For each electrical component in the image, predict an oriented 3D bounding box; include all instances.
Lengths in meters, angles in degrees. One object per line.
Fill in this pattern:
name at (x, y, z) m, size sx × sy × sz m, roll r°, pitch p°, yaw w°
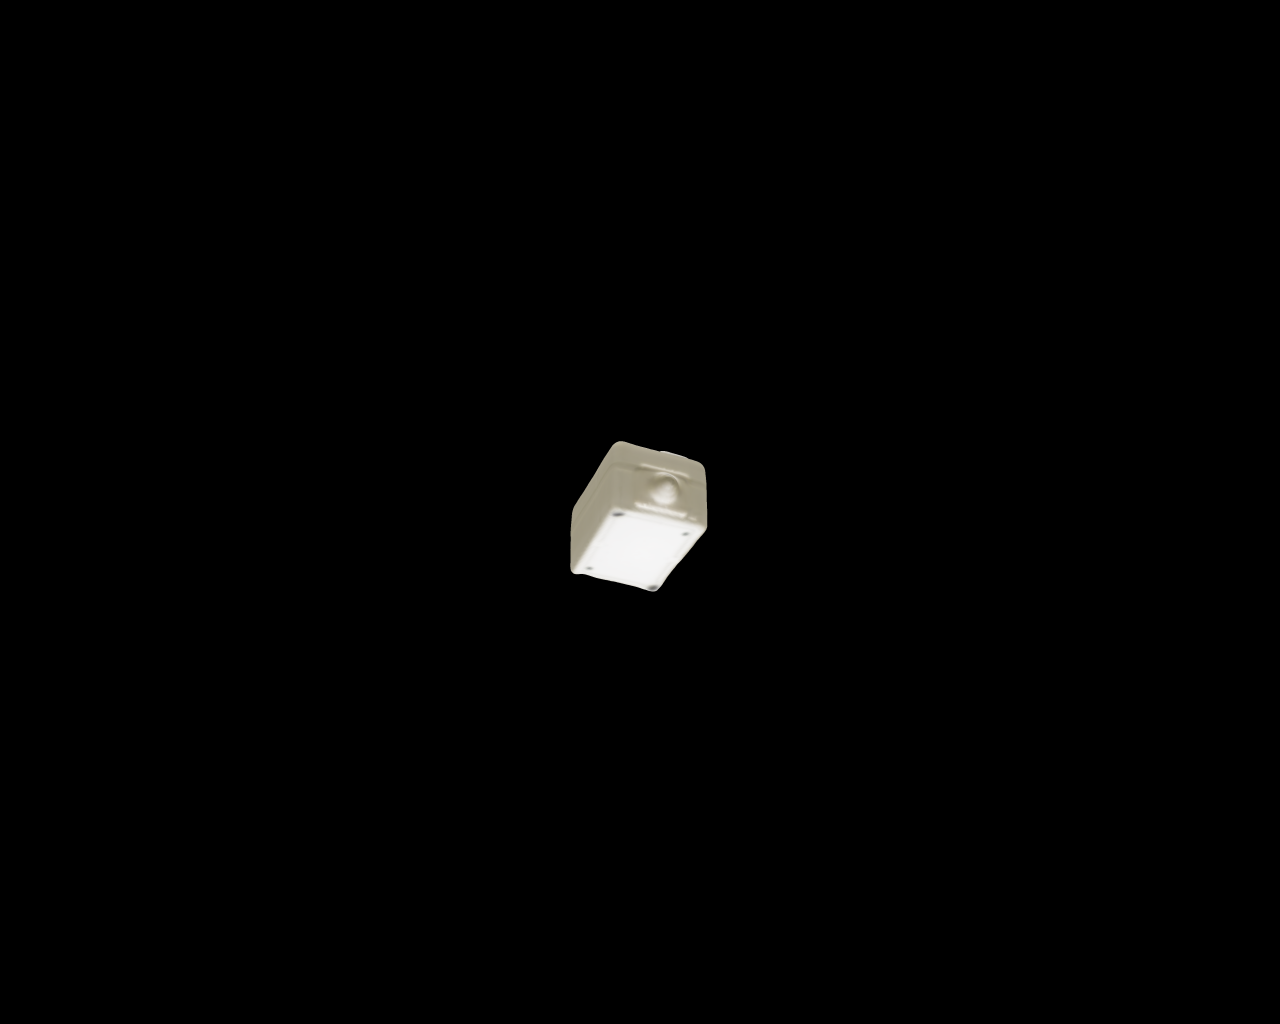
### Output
electrical component at (0.001, -0.003, 0.650) m, size 0.062 × 0.061 × 0.096 m, roll 13°, pitch -38°, yaw -18°
